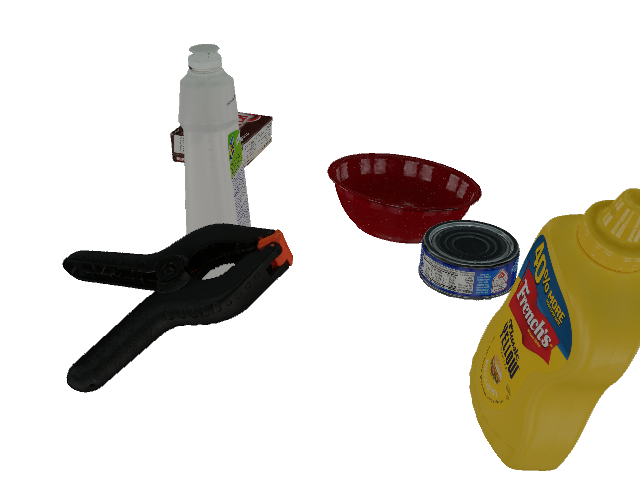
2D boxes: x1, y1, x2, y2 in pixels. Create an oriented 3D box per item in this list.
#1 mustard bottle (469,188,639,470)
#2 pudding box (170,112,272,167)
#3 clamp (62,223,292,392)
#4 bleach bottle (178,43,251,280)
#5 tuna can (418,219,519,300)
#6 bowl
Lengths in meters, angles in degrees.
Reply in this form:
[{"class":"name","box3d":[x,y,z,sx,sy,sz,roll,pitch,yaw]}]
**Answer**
[{"class":"mustard bottle","box3d":[0.140,0.043,0.598,0.058,0.096,0.192,5,-42,-12]},{"class":"pudding box","box3d":[-0.115,-0.121,1.264,0.090,0.039,0.113,8,27,13]},{"class":"clamp","box3d":[-0.103,0.040,0.732,0.171,0.120,0.039,-15,-37,13]},{"class":"bleach bottle","box3d":[-0.103,-0.069,1.044,0.068,0.251,0.102,0,27,3]},{"class":"tuna can","box3d":[0.129,0.015,0.927,0.086,0.034,0.086,2,29,-1]},{"class":"bowl","box3d":[0.085,-0.040,1.118,0.162,0.055,0.162,6,23,-3]}]
